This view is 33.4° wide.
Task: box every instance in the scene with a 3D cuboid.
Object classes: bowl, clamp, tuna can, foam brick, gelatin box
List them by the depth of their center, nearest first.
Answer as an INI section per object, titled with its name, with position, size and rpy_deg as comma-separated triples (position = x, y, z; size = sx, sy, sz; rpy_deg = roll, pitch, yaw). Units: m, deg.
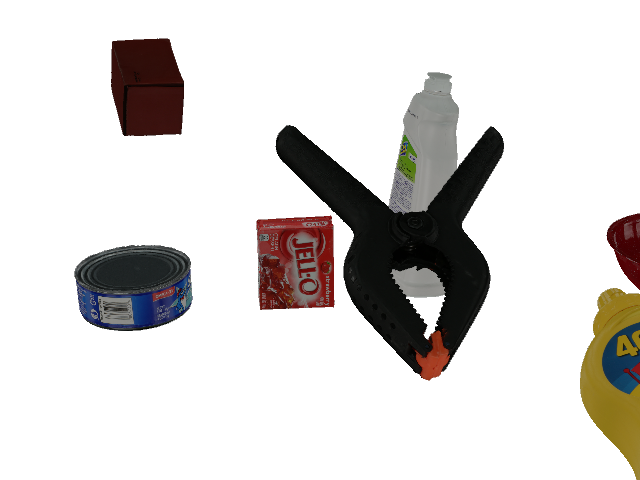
[clamp]
position = 0.049, -0.004, 0.709
size = 0.164, 0.210, 0.036
rpy_deg = 4, -40, -3
[tuna can]
position = -0.139, 0.035, 0.798
size = 0.086, 0.034, 0.086
rpy_deg = -2, 22, 0
[foam brick]
position = -0.151, -0.133, 0.924
size = 0.053, 0.051, 0.078
rpy_deg = -4, 40, -16
[gelatin box]
position = -0.024, 0.022, 1.025
size = 0.073, 0.089, 0.030
rpy_deg = -2, 26, -4
[bowl]
position = 0.390, 0.024, 1.156
size = 0.162, 0.055, 0.162
rpy_deg = 0, 26, 0

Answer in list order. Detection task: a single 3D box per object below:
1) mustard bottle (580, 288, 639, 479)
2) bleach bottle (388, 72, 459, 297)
[mustard bottle]
position = 0.200, 0.090, 0.595
size = 0.096, 0.058, 0.192
rpy_deg = -9, 35, -6
[bleach bottle]
position = 0.123, -0.067, 1.239
size = 0.068, 0.251, 0.103
rpy_deg = -2, 23, -21
